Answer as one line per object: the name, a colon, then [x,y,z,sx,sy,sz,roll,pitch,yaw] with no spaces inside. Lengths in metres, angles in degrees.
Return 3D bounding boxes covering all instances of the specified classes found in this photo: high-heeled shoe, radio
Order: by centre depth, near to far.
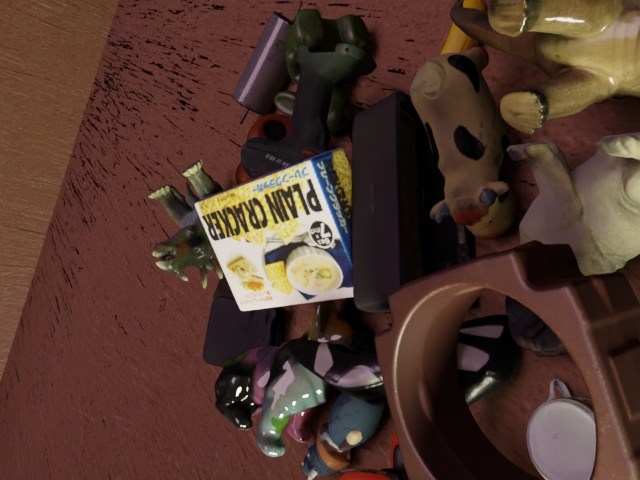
high-heeled shoe: [0.079,0.111,0.583,0.249,0.086,0.145,20,74,37]
radio: [0.104,-0.033,0.593,0.073,0.131,0.229,-17,65,48]

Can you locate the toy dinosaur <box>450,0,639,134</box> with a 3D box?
toy dinosaur: [0.230,-0.156,0.420,0.472,0.198,0.104,41,144,47]

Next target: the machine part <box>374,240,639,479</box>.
machine part: [0.146,0.114,0.410,0.201,0.087,0.201,-29,71,50]

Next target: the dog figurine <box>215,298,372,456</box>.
dog figurine: [-0.031,0.156,0.718,0.192,0.108,0.219,29,97,34]

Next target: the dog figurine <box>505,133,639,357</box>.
dog figurine: [0.244,0.007,0.453,0.172,0.121,0.190,-1,100,41]

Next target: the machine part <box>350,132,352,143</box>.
machine part: [0.070,-0.105,0.721,0.084,0.039,0.139,-16,55,16]

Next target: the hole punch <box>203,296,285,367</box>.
hole punch: [-0.110,0.151,0.857,0.116,0.092,0.142,9,82,22]

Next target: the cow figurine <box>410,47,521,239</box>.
cow figurine: [0.151,-0.094,0.548,0.085,0.127,0.194,-17,95,41]

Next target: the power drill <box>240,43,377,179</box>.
power drill: [0.009,-0.140,0.693,0.232,0.086,0.207,16,95,36]

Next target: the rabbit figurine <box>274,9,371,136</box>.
rabbit figurine: [-0.006,-0.237,0.818,0.159,0.121,0.170,-16,81,52]

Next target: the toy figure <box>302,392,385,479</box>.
toy figure: [0.027,0.241,0.662,0.058,0.064,0.154,34,115,13]

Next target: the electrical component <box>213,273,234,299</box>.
electrical component: [-0.152,0.088,0.954,0.078,0.045,0.102,21,99,24]

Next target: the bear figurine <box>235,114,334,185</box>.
bear figurine: [-0.076,-0.112,0.879,0.120,0.132,0.195,-48,-6,-28]

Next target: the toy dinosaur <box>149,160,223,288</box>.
toy dinosaur: [-0.200,-0.037,0.971,0.131,0.192,0.405,-33,10,1]

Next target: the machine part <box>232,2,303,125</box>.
machine part: [-0.091,-0.318,0.978,0.243,0.079,0.079,-57,41,22]
